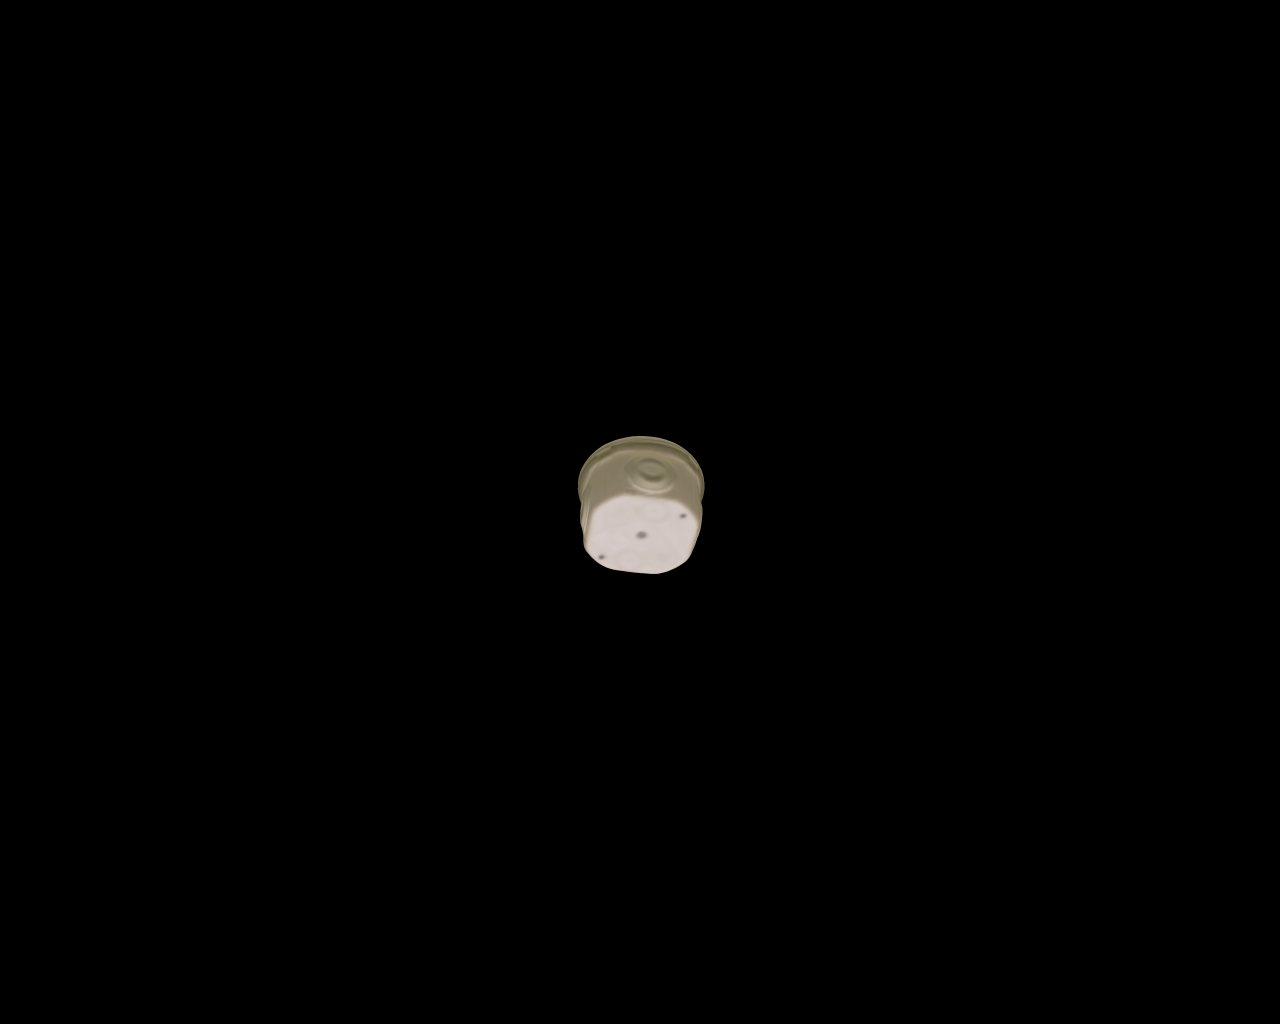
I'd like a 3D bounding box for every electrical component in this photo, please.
[{"bbox_3d":[0.001,-0.003,0.650,0.080,0.080,0.051,0,44,0],"label":"electrical component"}]
